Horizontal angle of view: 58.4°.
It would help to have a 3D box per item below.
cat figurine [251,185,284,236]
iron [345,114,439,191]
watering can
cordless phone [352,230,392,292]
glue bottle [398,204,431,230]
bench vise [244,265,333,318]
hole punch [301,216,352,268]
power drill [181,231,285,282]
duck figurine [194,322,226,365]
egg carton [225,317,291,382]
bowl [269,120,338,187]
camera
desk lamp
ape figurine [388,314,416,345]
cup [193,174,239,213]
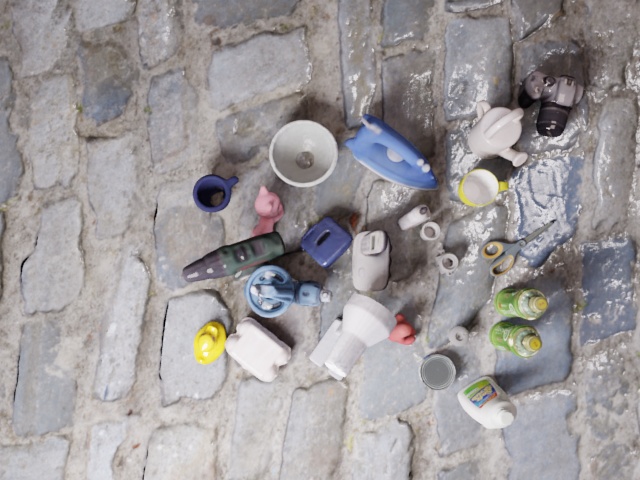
[{"bbox_3d":[-0.128,-0.061,1.377,0.067,0.117,0.128,13,85,1],"label":"cat figurine"},{"bbox_3d":[0.191,-0.209,1.381,0.258,0.141,0.119,34,86,3],"label":"iron"},{"bbox_3d":[0.431,-0.258,1.360,0.173,0.194,0.101,38,86,3],"label":"watering can"},{"bbox_3d":[0.126,0.046,1.335,0.094,0.185,0.148,-1,85,0],"label":"cordless phone"},{"bbox_3d":[0.231,-0.059,1.351,0.078,0.173,0.037,-29,85,-3],"label":"glue bottle"},{"bbox_3d":[-0.080,0.108,1.311,0.207,0.219,0.121,-13,85,-1],"label":"bench vise"},{"bbox_3d":[0.013,0.005,1.386,0.101,0.091,0.109,43,86,4],"label":"hole punch"},{"bbox_3d":[-0.189,0.048,1.322,0.229,0.208,0.075,-22,85,-2],"label":"power drill"},{"bbox_3d":[-0.268,0.248,1.364,0.077,0.086,0.105,22,85,2],"label":"duck figurine"},{"bbox_3d":[-0.149,0.263,1.372,0.150,0.069,0.107,37,86,3],"label":"egg carton"},{"bbox_3d":[-0.039,-0.207,1.413,0.167,0.074,0.167,0,85,0],"label":"bowl"},{"bbox_3d":[0.568,-0.334,1.415,0.143,0.101,0.137,15,85,1],"label":"camera"},{"bbox_3d":[0.073,0.228,1.304,0.118,0.213,0.203,35,86,3],"label":"desk lamp"},{"bbox_3d":[0.196,0.215,1.367,0.076,0.092,0.078,-7,85,-1],"label":"ape figurine"},{"bbox_3d":[-0.244,-0.114,1.393,0.118,0.095,0.091,-33,86,-3],"label":"cup"}]
